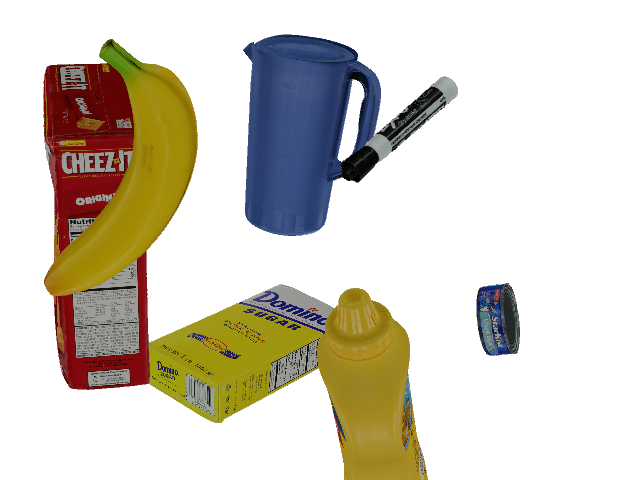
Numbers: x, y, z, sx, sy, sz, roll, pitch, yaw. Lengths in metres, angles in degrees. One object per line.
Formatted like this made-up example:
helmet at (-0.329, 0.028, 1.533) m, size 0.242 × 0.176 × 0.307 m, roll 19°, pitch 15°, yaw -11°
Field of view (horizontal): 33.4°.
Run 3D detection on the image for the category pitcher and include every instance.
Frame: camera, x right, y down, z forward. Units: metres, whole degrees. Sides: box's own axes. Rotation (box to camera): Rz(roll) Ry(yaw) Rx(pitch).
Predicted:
pitcher at (-0.023, -0.131, 1.357) m, size 0.144 × 0.243 × 0.149 m, roll -3°, pitch 25°, yaw -22°

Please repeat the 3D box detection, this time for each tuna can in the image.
tuna can at (0.214, 0.095, 1.284) m, size 0.034 × 0.086 × 0.086 m, roll -8°, pitch -3°, yaw 21°

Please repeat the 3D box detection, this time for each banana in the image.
banana at (-0.116, -0.034, 0.647) m, size 0.069 × 0.198 × 0.037 m, roll 17°, pitch 37°, yaw -10°

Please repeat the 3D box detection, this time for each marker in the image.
marker at (0.058, -0.082, 0.787) m, size 0.121 × 0.020 × 0.020 m, roll -42°, pitch 22°, yaw -27°

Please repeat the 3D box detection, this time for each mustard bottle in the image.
mustard bottle at (0.034, 0.105, 0.686) m, size 0.058 × 0.191 × 0.096 m, roll -5°, pitch 41°, yaw 6°

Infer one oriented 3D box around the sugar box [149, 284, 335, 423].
sugar box at (-0.061, 0.096, 0.957) m, size 0.093 × 0.048 × 0.175 m, roll 24°, pitch 33°, yaw 33°

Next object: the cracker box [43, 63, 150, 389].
cracker box at (-0.180, -0.014, 0.847) m, size 0.072 × 0.214 × 0.164 m, roll -4°, pitch 28°, yaw -14°
